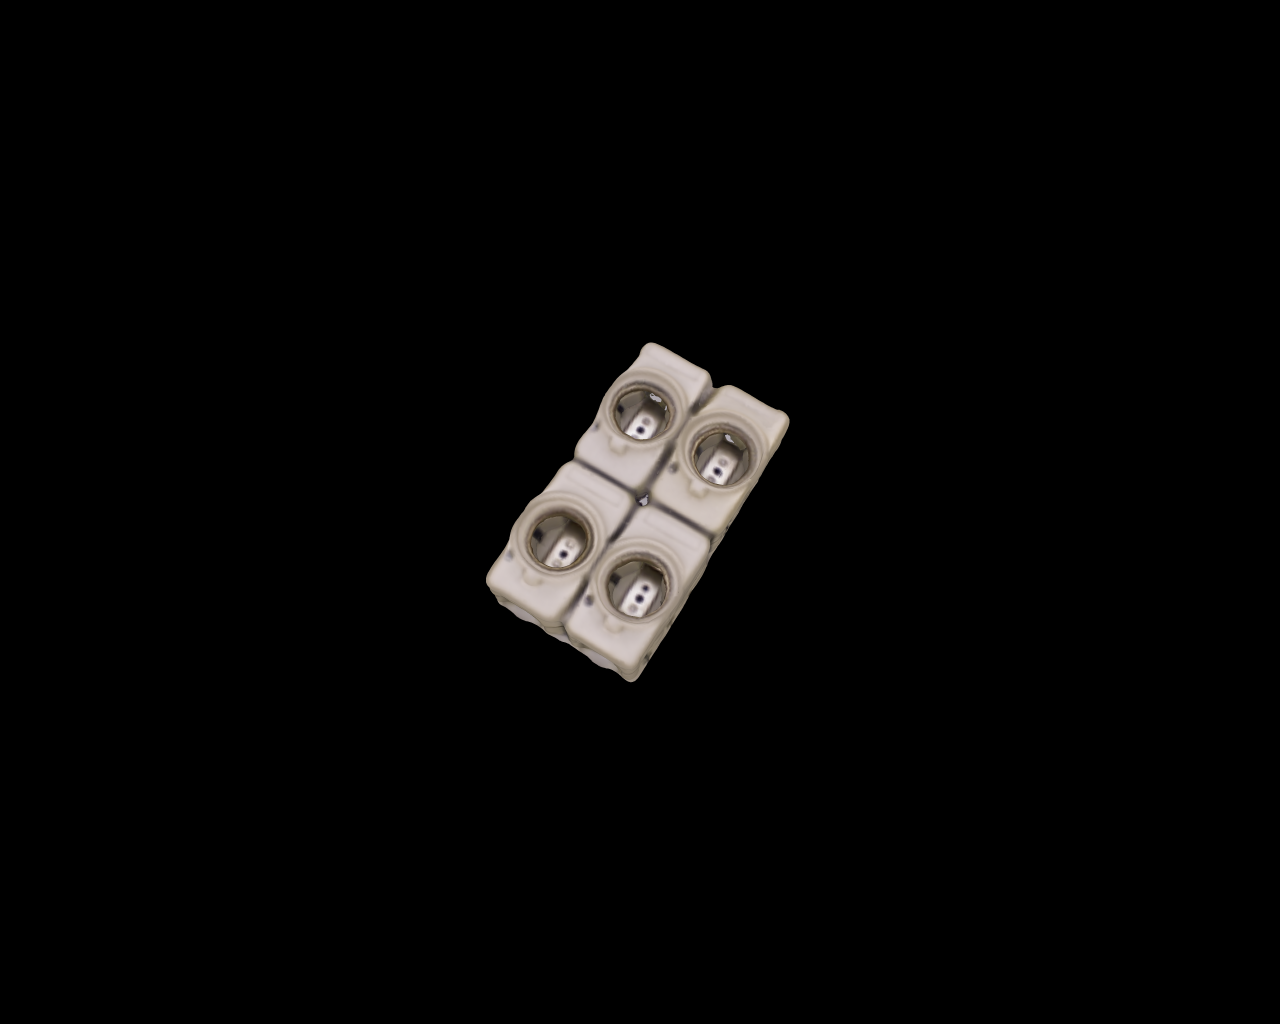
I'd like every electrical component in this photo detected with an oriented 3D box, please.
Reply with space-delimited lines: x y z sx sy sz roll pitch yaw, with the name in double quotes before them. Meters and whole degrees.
"electrical component" 0.001 -0.003 0.650 0.105 0.186 0.060 30 -15 9
